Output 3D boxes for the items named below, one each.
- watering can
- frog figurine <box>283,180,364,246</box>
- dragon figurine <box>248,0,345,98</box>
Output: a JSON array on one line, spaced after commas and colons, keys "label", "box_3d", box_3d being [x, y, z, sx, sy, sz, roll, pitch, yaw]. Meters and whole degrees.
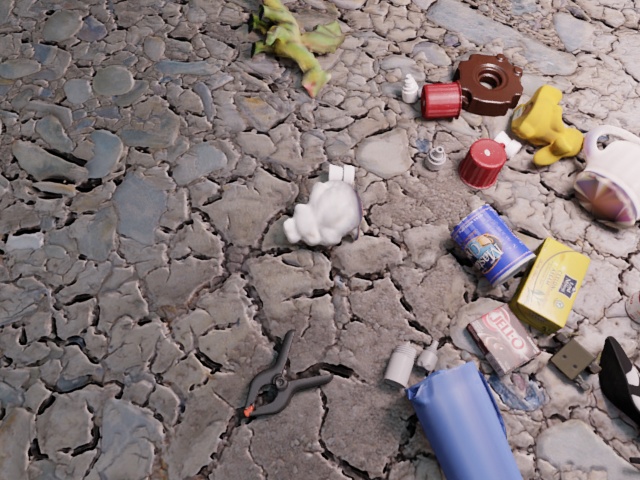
[{"label": "watering can", "box_3d": [0.703, -0.103, 1.125, 0.226, 0.102, 0.350, -37, 77, -19]}, {"label": "frog figurine", "box_3d": [0.003, -0.053, 1.060, 0.160, 0.121, 0.138, -7, 83, -18]}, {"label": "dragon figurine", "box_3d": [-0.055, -0.546, 1.340, 0.243, 0.120, 0.418, 4, 63, -19]}]
